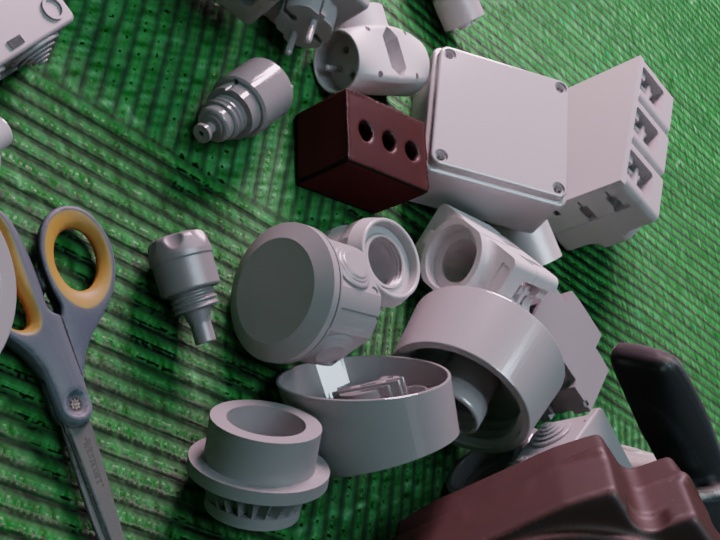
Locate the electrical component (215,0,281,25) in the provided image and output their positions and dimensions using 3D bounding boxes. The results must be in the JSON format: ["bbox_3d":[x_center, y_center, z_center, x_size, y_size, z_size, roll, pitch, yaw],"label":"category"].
[{"bbox_3d":[-0.096,-0.231,0.644,0.150,0.062,0.089,35,61,-22],"label":"electrical component"}]

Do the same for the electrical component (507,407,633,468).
[{"bbox_3d":[0.136,0.149,0.682,0.100,0.048,0.099,-38,103,-48],"label":"electrical component"}]

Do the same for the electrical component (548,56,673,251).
[{"bbox_3d":[0.210,-0.097,0.916,0.062,0.089,0.150,42,48,-28],"label":"electrical component"}]

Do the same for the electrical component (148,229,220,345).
[{"bbox_3d":[-0.093,0.010,0.589,0.035,0.035,0.061,-14,87,-49],"label":"electrical component"}]

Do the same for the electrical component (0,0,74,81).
[{"bbox_3d":[-0.200,-0.131,0.520,0.099,0.048,0.099,55,43,-16],"label":"electrical component"}]

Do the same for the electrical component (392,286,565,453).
[{"bbox_3d":[0.069,0.070,0.687,0.108,0.108,0.060,52,50,-19],"label":"electrical component"}]

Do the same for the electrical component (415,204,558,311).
[{"bbox_3d":[0.080,-0.001,0.735,0.056,0.050,0.089,22,15,-40],"label":"electrical component"}]

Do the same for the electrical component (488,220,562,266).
[{"bbox_3d":[0.121,-0.040,0.833,0.043,0.043,0.081,-25,93,-49],"label":"electrical component"}]

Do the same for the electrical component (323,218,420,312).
[{"bbox_3d":[0.000,0.000,0.676,0.058,0.057,0.078,51,44,-20],"label":"electrical component"}]

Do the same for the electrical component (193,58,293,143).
[{"bbox_3d":[-0.073,-0.098,0.650,0.040,0.040,0.078,57,42,-13],"label":"electrical component"}]

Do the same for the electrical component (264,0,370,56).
[{"bbox_3d":[-0.033,-0.172,0.704,0.047,0.066,0.076,36,51,-32],"label":"electrical component"}]

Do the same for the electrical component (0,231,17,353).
[{"bbox_3d":[-0.207,0.010,0.446,0.108,0.060,0.108,21,60,-41],"label":"electrical component"}]

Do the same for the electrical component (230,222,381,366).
[{"bbox_3d":[-0.032,0.016,0.619,0.051,0.080,0.080,17,63,-49],"label":"electrical component"}]

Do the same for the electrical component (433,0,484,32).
[{"bbox_3d":[0.072,-0.224,0.859,0.044,0.044,0.065,-38,108,-48],"label":"electrical component"}]

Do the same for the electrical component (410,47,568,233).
[{"bbox_3d":[0.093,-0.095,0.787,0.109,0.056,0.108,14,61,-13],"label":"electrical component"}]

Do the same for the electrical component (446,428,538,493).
[{"bbox_3d":[0.097,0.152,0.720,0.059,0.054,0.095,56,43,-15],"label":"electrical component"}]

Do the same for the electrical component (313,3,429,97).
[{"bbox_3d":[0.004,-0.161,0.756,0.077,0.043,0.079,-8,80,-48],"label":"electrical component"}]

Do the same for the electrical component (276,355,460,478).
[{"bbox_3d":[0.007,0.080,0.623,0.099,0.099,0.064,-18,94,-49],"label":"electrical component"}]

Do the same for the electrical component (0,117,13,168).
[{"bbox_3d":[-0.190,-0.052,0.503,0.043,0.043,0.062,56,41,-14],"label":"electrical component"}]
